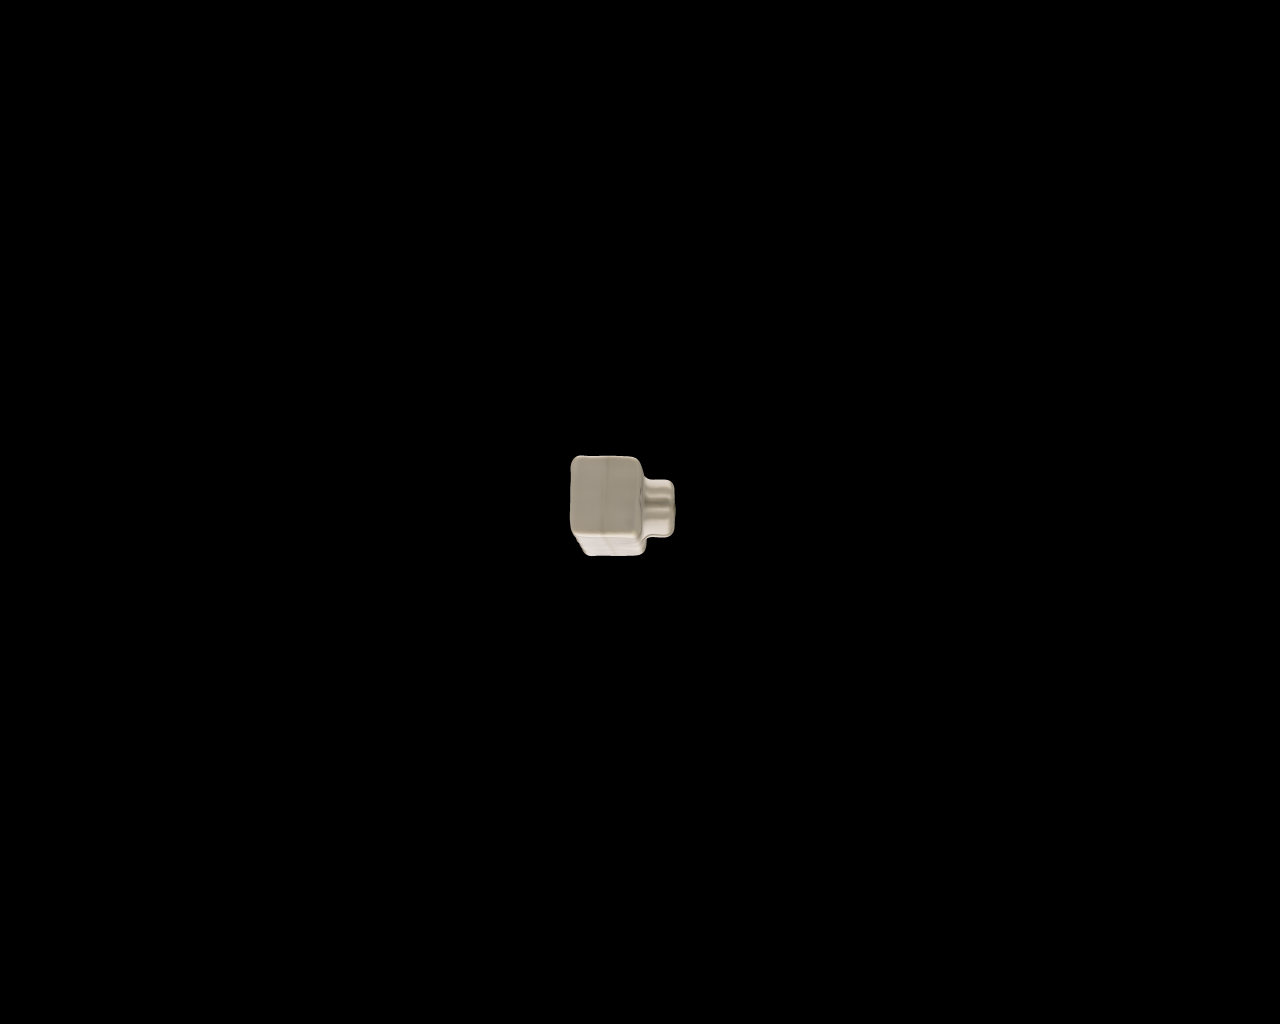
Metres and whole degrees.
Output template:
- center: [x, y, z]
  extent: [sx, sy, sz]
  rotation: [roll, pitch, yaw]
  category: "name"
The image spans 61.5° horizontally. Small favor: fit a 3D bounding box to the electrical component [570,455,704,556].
- center: [0.001, -0.003, 0.650]
  extent: [0.076, 0.047, 0.083]
  rotation: [-1, -11, 4]
  category: "electrical component"
